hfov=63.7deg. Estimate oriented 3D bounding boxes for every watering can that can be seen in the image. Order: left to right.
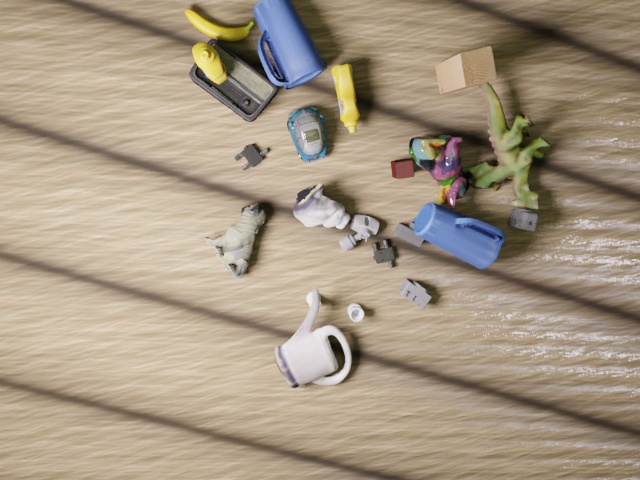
[{"bbox_3d":[-0.035,0.316,1.551,0.224,0.106,0.342,-23,114,-2],"label":"watering can"}]

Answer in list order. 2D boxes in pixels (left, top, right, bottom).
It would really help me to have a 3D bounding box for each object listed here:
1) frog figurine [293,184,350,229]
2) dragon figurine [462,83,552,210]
[{"bbox_3d":[0.005,-0.076,1.514,0.136,0.125,0.158,-29,112,33],"label":"frog figurine"},{"bbox_3d":[0.537,-0.256,1.551,0.408,0.123,0.241,44,100,-8],"label":"dragon figurine"}]
